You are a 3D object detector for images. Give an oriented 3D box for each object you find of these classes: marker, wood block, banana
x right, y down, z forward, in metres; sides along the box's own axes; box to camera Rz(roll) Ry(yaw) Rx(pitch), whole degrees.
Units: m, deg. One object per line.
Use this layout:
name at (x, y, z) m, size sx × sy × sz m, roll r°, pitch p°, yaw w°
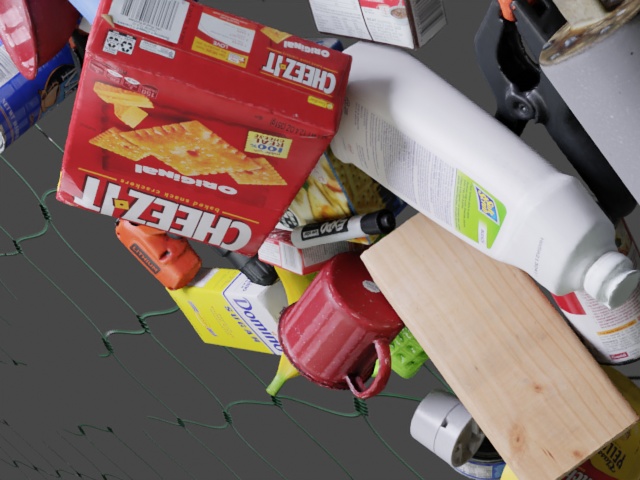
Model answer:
marker at (0.017, -0.008, 0.821) m, size 0.020 × 0.020 × 0.121 m, roll 52°, pitch 150°, yaw -18°
wood block at (0.128, 0.075, 0.778) m, size 0.206 × 0.090 × 0.091 m, roll 54°, pitch 179°, yaw 18°
banana at (-0.021, 0.071, 1.066) m, size 0.037 × 0.069 × 0.198 m, roll 21°, pitch 130°, yaw 24°

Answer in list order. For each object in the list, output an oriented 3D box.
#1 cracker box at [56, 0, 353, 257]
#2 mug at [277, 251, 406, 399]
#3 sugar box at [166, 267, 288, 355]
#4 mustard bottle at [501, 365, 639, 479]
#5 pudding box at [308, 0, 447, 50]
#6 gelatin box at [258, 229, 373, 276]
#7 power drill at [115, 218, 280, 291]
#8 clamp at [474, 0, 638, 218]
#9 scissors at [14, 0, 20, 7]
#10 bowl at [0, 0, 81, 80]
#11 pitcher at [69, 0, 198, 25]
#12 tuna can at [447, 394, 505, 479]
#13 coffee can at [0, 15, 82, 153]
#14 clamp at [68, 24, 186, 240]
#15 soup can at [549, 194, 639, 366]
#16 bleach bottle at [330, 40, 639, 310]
cracker box at (-0.090, -0.074, 0.746) m, size 0.164 × 0.072 × 0.214 m, roll 17°, pitch 152°, yaw -11°
mug at (0.027, 0.072, 0.869) m, size 0.082 × 0.093 × 0.117 m, roll -56°, pitch 43°, yaw 41°
sugar box at (-0.088, 0.079, 1.185) m, size 0.177 × 0.048 × 0.093 m, roll 4°, pitch 134°, yaw 51°
mustard bottle at (0.193, 0.190, 0.830) m, size 0.096 × 0.191 × 0.058 m, roll 46°, pitch 152°, yaw -6°
pudding box at (0.027, -0.183, 0.691) m, size 0.090 × 0.039 × 0.113 m, roll 19°, pitch 142°, yaw 37°
gelatin box at (-0.006, 0.001, 0.928) m, size 0.089 × 0.073 × 0.030 m, roll 17°, pitch 120°, yaw 61°
power drill at (-0.132, -0.007, 1.113) m, size 0.184 × 0.057 × 0.188 m, roll 49°, pitch 148°, yaw -4°
clamp at (0.147, -0.085, 0.672) m, size 0.120 × 0.039 × 0.171 m, roll 23°, pitch 150°, yaw 31°
scissors at (-0.309, -0.246, 0.989) m, size 0.202 × 0.096 × 0.016 m, roll 6°, pitch 170°, yaw 44°
bowl at (-0.236, -0.214, 0.861) m, size 0.162 × 0.055 × 0.162 m, roll 49°, pitch 151°, yaw 39°
pitcher at (-0.176, -0.261, 0.746) m, size 0.243 × 0.144 × 0.149 m, roll 45°, pitch 125°, yaw 2°
tuna can at (0.152, 0.174, 0.973) m, size 0.086 × 0.086 × 0.034 m, roll 26°, pitch 147°, yaw 28°
coffee can at (-0.281, -0.163, 0.997) m, size 0.103 × 0.140 × 0.103 m, roll 31°, pitch 150°, yaw 20°
clamp at (-0.175, -0.095, 0.967) m, size 0.165 × 0.036 × 0.210 m, roll 23°, pitch 134°, yaw 61°
soup can at (0.194, 0.029, 0.738) m, size 0.069 × 0.068 × 0.102 m, roll 2°, pitch 132°, yaw 51°
bleach bottle at (0.103, -0.036, 0.698) m, size 0.251 × 0.068 × 0.102 m, roll 43°, pitch 158°, yaw 34°
